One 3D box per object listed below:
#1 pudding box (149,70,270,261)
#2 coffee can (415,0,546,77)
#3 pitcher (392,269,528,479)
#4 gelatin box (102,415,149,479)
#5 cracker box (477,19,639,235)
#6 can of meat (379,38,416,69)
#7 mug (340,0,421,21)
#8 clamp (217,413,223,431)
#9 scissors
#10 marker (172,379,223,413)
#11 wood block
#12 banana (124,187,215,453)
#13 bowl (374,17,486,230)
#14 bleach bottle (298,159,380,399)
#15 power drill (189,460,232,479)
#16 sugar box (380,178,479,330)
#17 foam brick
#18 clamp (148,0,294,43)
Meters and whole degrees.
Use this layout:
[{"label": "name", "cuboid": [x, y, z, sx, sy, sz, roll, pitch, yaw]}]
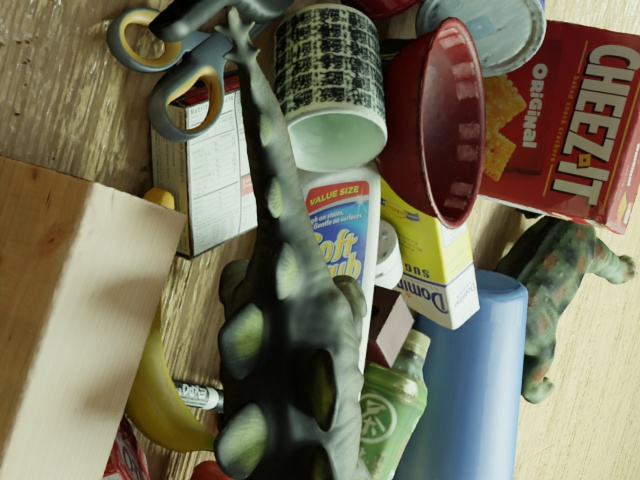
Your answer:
[{"label": "pudding box", "cuboid": [-0.075, -0.053, 0.737, 0.089, 0.039, 0.113, -28, 125, -48]}, {"label": "coffee can", "cuboid": [0.136, -0.220, 0.886, 0.103, 0.103, 0.140, 69, 24, -46]}, {"label": "pitcher", "cuboid": [0.151, 0.155, 1.126, 0.144, 0.149, 0.243, -2, 104, -31]}, {"label": "gelatin box", "cuboid": [-0.135, 0.152, 0.704, 0.030, 0.073, 0.089, -19, 132, -3]}, {"label": "cracker box", "cuboid": [0.183, -0.111, 0.949, 0.072, 0.214, 0.164, 10, 95, -60]}, {"label": "can of meat", "cuboid": [0.055, -0.122, 0.894, 0.101, 0.058, 0.084, -25, 123, -52]}, {"label": "mug", "cuboid": [0.035, -0.232, 0.784, 0.081, 0.093, 0.117, 32, 61, -53]}, {"label": "clamp", "cuboid": [-0.021, 0.209, 0.936, 0.164, 0.036, 0.210, -31, 121, -49]}, {"label": "scissors", "cuboid": [-0.078, -0.140, 0.701, 0.096, 0.016, 0.201, 45, 39, -23]}, {"label": "marker", "cuboid": [-0.099, 0.115, 0.796, 0.121, 0.020, 0.020, 26, 82, -59]}, {"label": "wood block", "cuboid": [-0.164, 0.065, 0.600, 0.090, 0.090, 0.206, 21, 86, -59]}, {"label": "banana", "cuboid": [-0.111, 0.066, 0.716, 0.069, 0.037, 0.198, -22, 111, -32]}, {"label": "bowl", "cuboid": [0.080, -0.089, 0.823, 0.161, 0.055, 0.162, 2, 90, -66]}, {"label": "bleach bottle", "cuboid": [-0.005, 0.001, 0.837, 0.102, 0.068, 0.251, 4, 94, -14]}, {"label": "power drill", "cuboid": [-0.105, 0.255, 0.739, 0.188, 0.057, 0.184, -165, -81, -84]}, {"label": "sugar box", "cuboid": [0.090, -0.004, 0.968, 0.048, 0.093, 0.176, -37, 135, -26]}, {"label": "foam brick", "cuboid": [0.034, 0.069, 0.931, 0.053, 0.078, 0.051, -61, 146, -23]}, {"label": "clamp", "cuboid": [-0.060, -0.173, 0.689, 0.171, 0.039, 0.120, 9, 86, -57]}]
